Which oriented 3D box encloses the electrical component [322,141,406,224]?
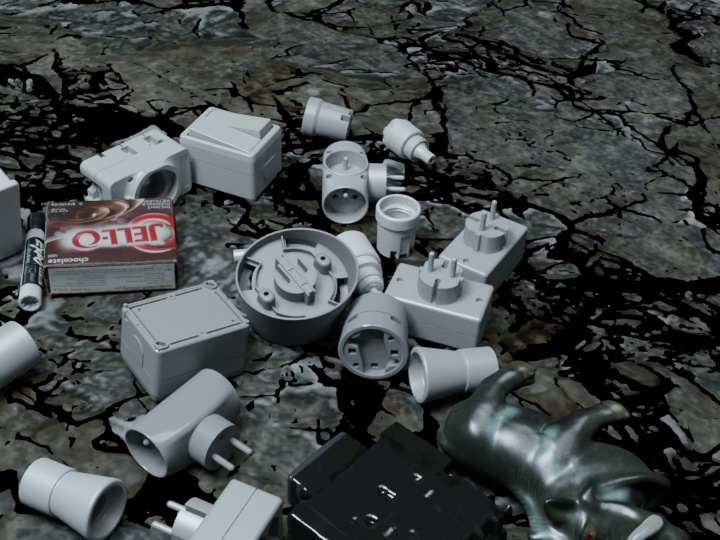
[{"bbox_3d":[0.004,-0.084,1.024,0.079,0.044,0.077,2,40,-3],"label":"electrical component"}]

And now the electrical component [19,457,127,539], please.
[{"bbox_3d":[-0.198,0.153,0.732,0.065,0.044,0.044,16,41,21],"label":"electrical component"}]

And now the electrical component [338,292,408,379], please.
[{"bbox_3d":[0.012,0.051,0.858,0.055,0.055,0.047,6,36,3],"label":"electrical component"}]

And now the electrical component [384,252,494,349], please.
[{"bbox_3d":[0.065,0.017,0.885,0.083,0.075,0.047,14,42,13],"label":"electrical component"}]

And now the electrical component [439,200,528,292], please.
[{"bbox_3d":[0.109,-0.026,0.938,0.047,0.075,0.083,24,44,23],"label":"electrical component"}]

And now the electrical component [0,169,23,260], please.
[{"bbox_3d":[-0.339,-0.043,0.911,0.100,0.099,0.048,-29,63,-33],"label":"electrical component"}]

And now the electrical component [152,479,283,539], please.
[{"bbox_3d":[-0.099,0.174,0.708,0.077,0.047,0.065,18,42,17],"label":"electrical component"}]

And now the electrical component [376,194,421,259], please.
[{"bbox_3d":[0.033,-0.039,0.971,0.040,0.046,0.040,2,40,-2],"label":"electrical component"}]

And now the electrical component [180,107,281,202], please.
[{"bbox_3d":[-0.131,-0.118,1.042,0.096,0.061,0.061,17,42,16],"label":"electrical component"}]

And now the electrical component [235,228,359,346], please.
[{"bbox_3d":[-0.053,0.012,0.882,0.099,0.064,0.099,3,58,-5],"label":"electrical component"}]

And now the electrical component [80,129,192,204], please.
[{"bbox_3d":[-0.206,-0.085,1.007,0.056,0.050,0.089,33,48,31],"label":"electrical component"}]

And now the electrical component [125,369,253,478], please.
[{"bbox_3d":[-0.114,0.118,0.777,0.079,0.043,0.077,28,46,26],"label":"electrical component"}]

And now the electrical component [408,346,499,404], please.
[{"bbox_3d":[0.075,0.079,0.839,0.065,0.044,0.044,-4,40,-16],"label":"electrical component"}]

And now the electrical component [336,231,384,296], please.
[{"bbox_3d":[0.000,0.000,0.928,0.040,0.040,0.078,-13,43,-19],"label":"electrical component"}]

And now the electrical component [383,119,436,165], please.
[{"bbox_3d":[0.052,-0.126,1.086,0.035,0.035,0.061,-26,51,-30],"label":"electrical component"}]

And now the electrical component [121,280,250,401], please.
[{"bbox_3d":[-0.132,0.055,0.842,0.096,0.061,0.062,-16,43,-33],"label":"electrical component"}]

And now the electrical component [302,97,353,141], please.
[{"bbox_3d":[-0.033,-0.154,1.110,0.046,0.040,0.040,14,41,3],"label":"electrical component"}]

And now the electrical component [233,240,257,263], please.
[{"bbox_3d":[-0.080,-0.014,0.944,0.061,0.035,0.035,-5,41,-6],"label":"electrical component"}]
